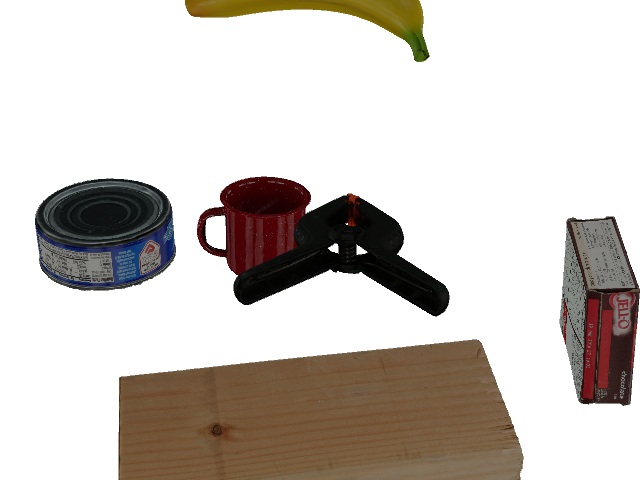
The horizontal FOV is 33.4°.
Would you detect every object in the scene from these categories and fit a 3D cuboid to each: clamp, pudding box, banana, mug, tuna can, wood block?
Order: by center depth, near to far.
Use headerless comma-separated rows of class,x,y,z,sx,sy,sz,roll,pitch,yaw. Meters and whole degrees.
wood block,-0.004,0.125,0.594,0.206,0.090,0.091,-5,39,-6
tuna can,-0.134,-0.006,0.669,0.086,0.034,0.086,0,31,0
pudding box,0.192,0.046,0.740,0.039,0.090,0.113,-1,27,4
banana,-0.004,-0.184,0.809,0.198,0.069,0.037,13,-39,18
clamp,0.032,0.010,0.891,0.164,0.036,0.209,7,23,10
mug,-0.069,-0.009,1.103,0.117,0.081,0.093,-4,29,-10
